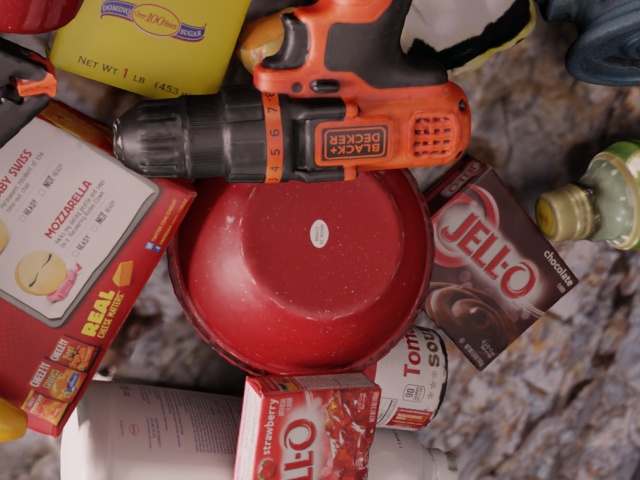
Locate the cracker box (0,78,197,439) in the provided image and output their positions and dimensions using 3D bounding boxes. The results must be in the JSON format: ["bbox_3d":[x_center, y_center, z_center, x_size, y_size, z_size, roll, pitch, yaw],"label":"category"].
[{"bbox_3d":[-0.199,-0.010,0.566,0.213,0.072,0.164,26,101,-24],"label":"cracker box"}]

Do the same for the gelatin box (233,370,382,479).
[{"bbox_3d":[-0.008,0.120,0.599,0.073,0.030,0.089,1,106,-25],"label":"gelatin box"}]

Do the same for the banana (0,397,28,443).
[{"bbox_3d":[-0.225,0.055,0.504,0.070,0.037,0.197,-8,143,27],"label":"banana"}]

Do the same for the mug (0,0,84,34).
[{"bbox_3d":[-0.127,-0.147,0.487,0.117,0.093,0.082,5,133,-29],"label":"mug"}]

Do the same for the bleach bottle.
[{"bbox_3d":[-0.029,0.142,0.661,0.250,0.102,0.068,8,116,-19],"label":"bleach bottle"}]

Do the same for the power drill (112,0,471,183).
[{"bbox_3d":[-0.012,-0.117,0.518,0.184,0.057,0.188,-5,118,-12],"label":"power drill"}]

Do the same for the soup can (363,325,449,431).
[{"bbox_3d":[0.021,0.081,0.671,0.102,0.068,0.068,11,108,-20],"label":"soup can"}]

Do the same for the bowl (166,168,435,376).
[{"bbox_3d":[-0.004,0.001,0.602,0.162,0.055,0.162,1,83,-12],"label":"bowl"}]

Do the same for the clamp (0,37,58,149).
[{"bbox_3d":[-0.226,-0.064,0.474,0.210,0.036,0.164,-18,121,-9],"label":"clamp"}]

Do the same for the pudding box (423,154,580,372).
[{"bbox_3d":[0.099,0.015,0.685,0.090,0.039,0.113,-42,117,1],"label":"pudding box"}]

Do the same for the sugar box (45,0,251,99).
[{"bbox_3d":[-0.073,-0.163,0.557,0.093,0.048,0.176,15,107,-22],"label":"sugar box"}]
